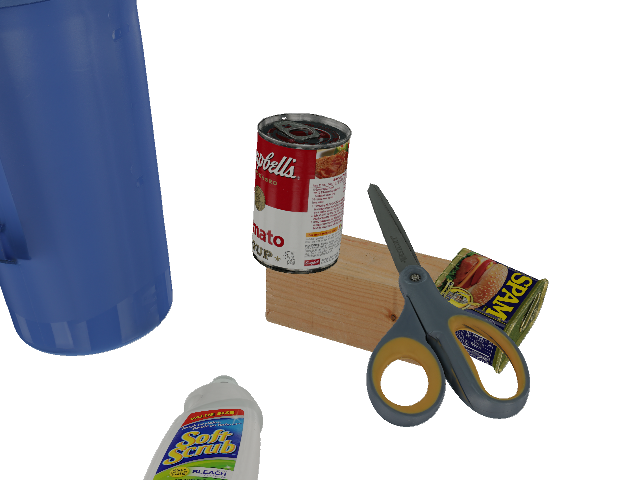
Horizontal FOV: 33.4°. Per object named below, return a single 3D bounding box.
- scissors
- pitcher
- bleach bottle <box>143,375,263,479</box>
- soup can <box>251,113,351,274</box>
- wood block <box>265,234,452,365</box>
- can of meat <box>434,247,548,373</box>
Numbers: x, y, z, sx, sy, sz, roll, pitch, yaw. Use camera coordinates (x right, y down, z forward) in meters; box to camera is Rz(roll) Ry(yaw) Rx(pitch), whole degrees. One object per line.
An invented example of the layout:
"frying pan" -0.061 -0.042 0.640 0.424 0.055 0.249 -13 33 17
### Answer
"scissors" 0.043 0.037 0.627 0.096 0.016 0.202 -23 45 -18
"pitcher" -0.170 -0.048 0.663 0.149 0.243 0.145 -11 28 -9
"bleach bottle" -0.105 0.194 0.934 0.102 0.068 0.251 -1 23 1
"soup can" -0.015 -0.035 0.786 0.068 0.102 0.068 4 25 -2
"wood block" 0.051 0.059 1.160 0.206 0.091 0.090 14 27 26
"can of meat" 0.146 0.060 0.966 0.084 0.057 0.101 24 43 21
